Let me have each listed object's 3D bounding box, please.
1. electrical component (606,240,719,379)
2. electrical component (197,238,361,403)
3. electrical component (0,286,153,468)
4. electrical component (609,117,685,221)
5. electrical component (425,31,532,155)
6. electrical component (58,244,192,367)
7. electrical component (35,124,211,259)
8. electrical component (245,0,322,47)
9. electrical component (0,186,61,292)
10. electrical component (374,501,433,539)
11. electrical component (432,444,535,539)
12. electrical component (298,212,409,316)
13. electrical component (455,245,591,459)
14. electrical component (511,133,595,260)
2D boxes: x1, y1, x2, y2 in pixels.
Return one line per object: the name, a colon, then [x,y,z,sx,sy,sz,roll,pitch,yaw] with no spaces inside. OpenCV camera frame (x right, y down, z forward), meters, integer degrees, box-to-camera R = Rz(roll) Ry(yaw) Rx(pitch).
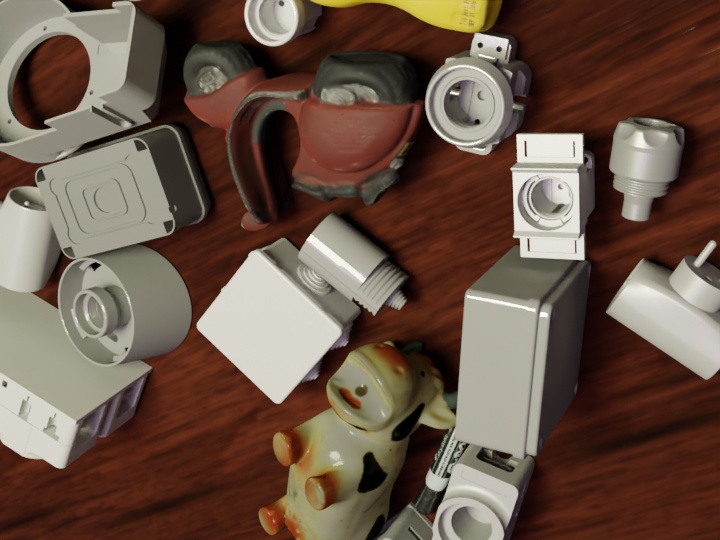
electrical component: [0.212,0.017,0.688,0.077,0.044,0.079,35,118,9]
electrical component: [-0.060,0.036,0.811,0.100,0.048,0.099,43,119,4]
electrical component: [-0.285,0.078,0.892,0.186,0.105,0.060,30,117,12]
electrical component: [0.178,-0.062,0.675,0.043,0.043,0.062,12,114,19]
electrical component: [0.076,-0.111,0.695,0.058,0.057,0.078,16,114,18]
electrical component: [-0.194,0.029,0.873,0.099,0.064,0.099,11,108,34]
electrical component: [-0.180,-0.060,0.825,0.113,0.057,0.078,-12,103,27]
electrical component: [-0.051,-0.175,0.734,0.040,0.046,0.040,8,111,21]
electrical component: [-0.289,-0.033,0.890,0.079,0.044,0.077,26,116,14]
electrical component: [0.060,0.291,0.841,0.186,0.060,0.105,47,119,2]
electrical component: [0.088,0.179,0.792,0.050,0.056,0.089,21,115,17]
electrical component: [0.000,0.000,0.775,0.081,0.043,0.043,39,119,7]
electrical component: [0.108,0.051,0.709,0.056,0.109,0.108,11,112,23]
electrical component: [0.126,-0.050,0.690,0.042,0.064,0.081,4,109,24]
